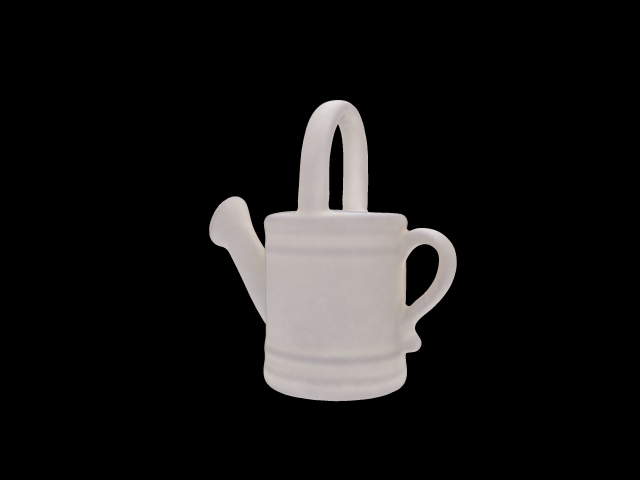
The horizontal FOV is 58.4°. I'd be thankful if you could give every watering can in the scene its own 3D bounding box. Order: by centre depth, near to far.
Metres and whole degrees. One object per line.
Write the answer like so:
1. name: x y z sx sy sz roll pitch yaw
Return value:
1. watering can: 0.003 0.002 0.398 0.172 0.194 0.101 0 2 3
